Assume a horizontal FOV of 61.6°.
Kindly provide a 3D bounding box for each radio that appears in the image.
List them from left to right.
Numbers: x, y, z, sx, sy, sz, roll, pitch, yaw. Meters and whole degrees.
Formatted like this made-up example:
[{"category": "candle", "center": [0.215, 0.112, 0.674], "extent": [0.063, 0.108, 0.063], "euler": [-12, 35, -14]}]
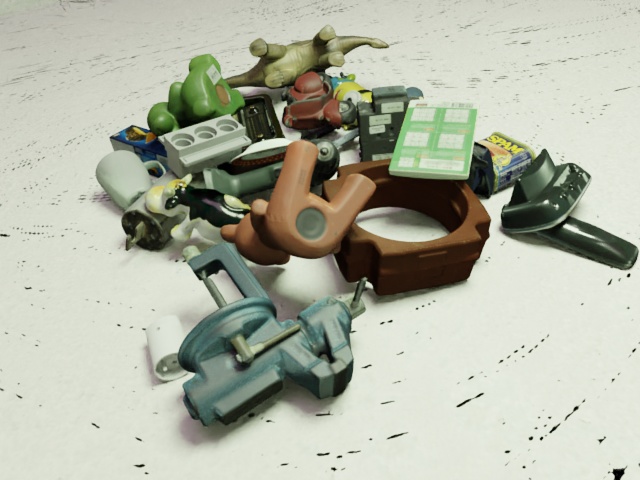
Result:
[{"category": "radio", "center": [-0.139, -0.199, 1.030], "extent": [0.131, 0.073, 0.230], "euler": [-13, 40, -5]}]

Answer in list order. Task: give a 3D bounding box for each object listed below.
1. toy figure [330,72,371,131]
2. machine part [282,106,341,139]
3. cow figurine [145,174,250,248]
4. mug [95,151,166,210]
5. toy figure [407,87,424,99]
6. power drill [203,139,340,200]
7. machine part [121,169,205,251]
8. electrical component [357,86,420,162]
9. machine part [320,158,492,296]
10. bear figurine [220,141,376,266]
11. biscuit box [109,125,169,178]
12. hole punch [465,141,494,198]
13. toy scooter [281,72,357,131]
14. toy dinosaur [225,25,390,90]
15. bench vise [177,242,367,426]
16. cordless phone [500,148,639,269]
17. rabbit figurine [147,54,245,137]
[{"category": "toy figure", "center": [0.064, -0.295, 1.123], "extent": [0.089, 0.082, 0.180], "euler": [-20, 37, -13]}, {"category": "machine part", "center": [-0.027, -0.244, 1.104], "extent": [0.084, 0.039, 0.139], "euler": [-33, 46, -22]}, {"category": "cow figurine", "center": [-0.170, -0.043, 0.768], "extent": [0.167, 0.098, 0.068], "euler": [30, 40, -2]}, {"category": "mug", "center": [-0.317, -0.096, 0.929], "extent": [0.109, 0.080, 0.107], "euler": [-20, 49, -29]}, {"category": "toy figure", "center": [0.168, -0.252, 1.069], "extent": [0.058, 0.064, 0.154], "euler": [36, 49, -7]}, {"category": "power drill", "center": [-0.070, -0.105, 0.829], "extent": [0.207, 0.086, 0.232], "euler": [-21, 3, 5]}, {"category": "machine part", "center": [-0.240, -0.063, 0.867], "extent": [0.079, 0.079, 0.243], "euler": [8, 40, 18]}, {"category": "electrical component", "center": [0.123, -0.201, 0.947], "extent": [0.115, 0.134, 0.058], "euler": [-5, 38, -1]}, {"category": "machine part", "center": [0.111, -0.024, 0.740], "extent": [0.201, 0.087, 0.202], "euler": [-10, 44, -12]}, {"category": "bear figurine", "center": [-0.038, -0.029, 0.668], "extent": [0.132, 0.120, 0.196], "euler": [-66, 19, -11]}, {"category": "biscuit box", "center": [-0.310, -0.163, 1.021], "extent": [0.203, 0.059, 0.063], "euler": [21, 45, 31]}, {"category": "hole punch", "center": [0.210, -0.111, 0.839], "extent": [0.092, 0.115, 0.142], "euler": [-26, 41, -35]}, {"category": "toy scooter", "center": [-0.023, -0.262, 1.043], "extent": [0.135, 0.075, 0.184], "euler": [-20, 44, -14]}, {"category": "toy dinosaur", "center": [-0.077, -0.389, 1.209], "extent": [0.472, 0.105, 0.198], "euler": [-6, 10, 14]}, {"category": "bench vise", "center": [-0.074, 0.082, 0.604], "extent": [0.224, 0.128, 0.241], "euler": [-35, 60, -9]}, {"category": "cordless phone", "center": [0.367, -0.040, 0.762], "extent": [0.184, 0.088, 0.146], "euler": [30, 49, 24]}, {"category": "rabbit figurine", "center": [-0.239, -0.220, 0.961], "extent": [0.170, 0.121, 0.159], "euler": [-19, 43, 27]}]
